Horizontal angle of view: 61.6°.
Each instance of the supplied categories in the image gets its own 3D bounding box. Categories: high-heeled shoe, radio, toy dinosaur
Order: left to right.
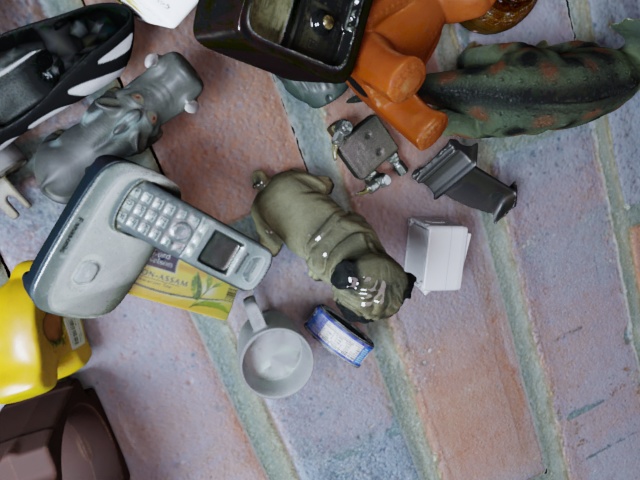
[{"bbox_3d":[-0.266,-0.137,0.445,0.145,0.249,0.086,-27,99,37],"label":"high-heeled shoe"},{"bbox_3d":[-0.009,-0.251,0.443,0.131,0.073,0.229,13,96,-47],"label":"radio"},{"bbox_3d":[0.249,-0.169,0.589,0.405,0.192,0.131,-16,105,-12],"label":"toy dinosaur"}]

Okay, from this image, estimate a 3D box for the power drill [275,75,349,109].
[{"bbox_3d":[-0.009,-0.272,0.557,0.207,0.086,0.231,-39,111,-7],"label":"power drill"}]

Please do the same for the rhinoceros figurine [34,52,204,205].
[{"bbox_3d":[-0.201,-0.114,0.529,0.190,0.112,0.073,-36,107,4],"label":"rhinoceros figurine"}]

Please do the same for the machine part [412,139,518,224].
[{"bbox_3d":[0.189,-0.071,0.666,0.139,0.039,0.084,26,128,-25],"label":"machine part"}]

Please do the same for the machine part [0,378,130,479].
[{"bbox_3d":[-0.269,0.266,0.553,0.087,0.201,0.201,-15,107,-8],"label":"machine part"}]

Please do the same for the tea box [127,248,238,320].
[{"bbox_3d":[-0.173,0.021,0.575,0.169,0.098,0.068,20,96,-16],"label":"tea box"}]

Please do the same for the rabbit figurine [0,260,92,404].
[{"bbox_3d":[-0.348,0.091,0.542,0.173,0.122,0.162,-13,104,8],"label":"rabbit figurine"}]

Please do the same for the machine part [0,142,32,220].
[{"bbox_3d":[-0.366,-0.120,0.502,0.079,0.079,0.243,-37,108,-3],"label":"machine part"}]

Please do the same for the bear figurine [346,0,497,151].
[{"bbox_3d":[0.114,-0.207,0.519,0.196,0.132,0.120,-42,145,2],"label":"bear figurine"}]

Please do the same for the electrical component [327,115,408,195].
[{"bbox_3d":[0.054,-0.101,0.631,0.078,0.045,0.102,-34,109,-3],"label":"electrical component"}]

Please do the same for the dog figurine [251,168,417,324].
[{"bbox_3d":[0.002,-0.004,0.565,0.172,0.191,0.121,28,95,-17],"label":"dog figurine"}]

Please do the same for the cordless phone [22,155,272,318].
[{"bbox_3d":[-0.148,0.022,0.489,0.184,0.089,0.146,30,91,-22],"label":"cordless phone"}]

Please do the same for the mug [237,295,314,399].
[{"bbox_3d":[-0.063,0.114,0.620,0.081,0.107,0.109,-31,104,-7],"label":"mug"}]
